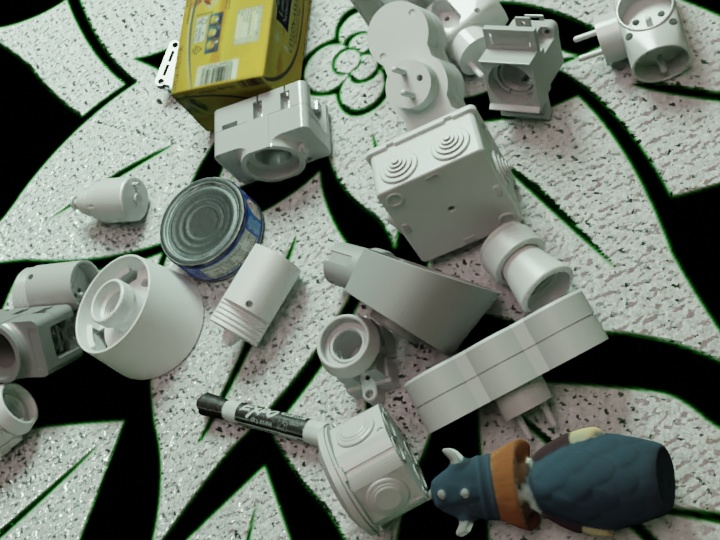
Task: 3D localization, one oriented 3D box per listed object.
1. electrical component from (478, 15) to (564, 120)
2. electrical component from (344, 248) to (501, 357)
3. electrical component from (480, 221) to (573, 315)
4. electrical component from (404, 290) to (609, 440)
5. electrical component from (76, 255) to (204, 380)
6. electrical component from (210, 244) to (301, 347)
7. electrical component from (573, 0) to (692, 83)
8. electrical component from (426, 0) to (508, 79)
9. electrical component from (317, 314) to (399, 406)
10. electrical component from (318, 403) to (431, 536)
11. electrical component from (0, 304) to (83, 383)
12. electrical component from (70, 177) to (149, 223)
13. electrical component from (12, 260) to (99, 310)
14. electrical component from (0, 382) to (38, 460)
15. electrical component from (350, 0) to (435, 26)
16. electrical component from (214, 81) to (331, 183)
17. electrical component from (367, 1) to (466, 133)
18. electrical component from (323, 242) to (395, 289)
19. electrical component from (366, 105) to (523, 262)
[{"bbox_3d":[0.126,-0.158,0.822,0.042,0.081,0.063,11,50,31],"label":"electrical component"},{"bbox_3d":[0.041,0.017,0.765,0.099,0.099,0.064,32,89,35],"label":"electrical component"},{"bbox_3d":[0.117,-0.002,0.765,0.045,0.045,0.055,-42,55,3],"label":"electrical component"},{"bbox_3d":[0.106,0.078,0.729,0.138,0.052,0.073,-30,81,11],"label":"electrical component"},{"bbox_3d":[-0.188,0.038,0.904,0.099,0.064,0.099,-22,52,31],"label":"electrical component"},{"bbox_3d":[-0.086,0.025,0.856,0.043,0.043,0.081,24,79,34],"label":"electrical component"},{"bbox_3d":[0.200,-0.179,0.808,0.079,0.044,0.077,-16,60,19],"label":"electrical component"},{"bbox_3d":[0.086,-0.184,0.870,0.077,0.043,0.079,-38,55,6],"label":"electrical component"},{"bbox_3d":[-0.001,0.061,0.787,0.048,0.055,0.066,-17,60,19],"label":"electrical component"},{"bbox_3d":[0.009,0.135,0.733,0.051,0.080,0.080,-29,56,5],"label":"electrical component"},{"bbox_3d":[-0.295,0.063,0.925,0.089,0.056,0.050,-5,103,25],"label":"electrical component"},{"bbox_3d":[-0.228,-0.063,0.973,0.078,0.040,0.040,-2,66,27],"label":"electrical component"},{"bbox_3d":[-0.275,0.016,0.956,0.081,0.043,0.043,-5,64,25],"label":"electrical component"},{"bbox_3d":[-0.310,0.128,0.920,0.055,0.048,0.066,-35,56,17],"label":"electrical component"},{"bbox_3d":[0.027,-0.239,0.894,0.062,0.096,0.061,35,85,35],"label":"electrical component"},{"bbox_3d":[-0.074,-0.113,0.912,0.089,0.050,0.055,-16,60,20],"label":"electrical component"},{"bbox_3d":[0.044,-0.140,0.821,0.052,0.074,0.138,-23,82,25],"label":"electrical component"},{"bbox_3d":[0.000,0.000,0.828,0.046,0.040,0.040,17,75,39],"label":"electrical component"},{"bbox_3d":[0.064,-0.060,0.789,0.100,0.099,0.048,-23,45,15],"label":"electrical component"}]
